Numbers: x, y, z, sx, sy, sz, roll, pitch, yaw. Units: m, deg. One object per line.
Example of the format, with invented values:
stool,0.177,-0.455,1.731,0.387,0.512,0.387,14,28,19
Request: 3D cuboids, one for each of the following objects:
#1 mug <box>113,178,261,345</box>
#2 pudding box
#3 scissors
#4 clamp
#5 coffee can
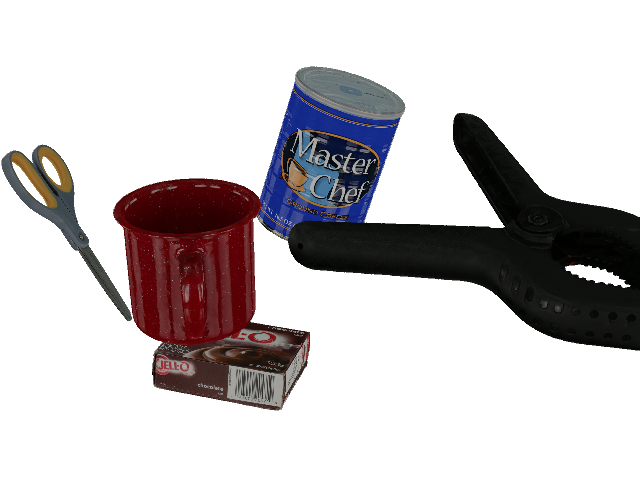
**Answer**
mug,-0.081,0.019,0.680,0.093,0.081,0.117,-5,26,-9
pudding box,-0.073,0.099,0.897,0.113,0.039,0.090,11,20,10
scissors,-0.244,-0.017,1.076,0.016,0.201,0.096,-27,26,23
clamp,0.099,0.006,0.546,0.164,0.036,0.210,-30,46,-32
coffee can,0.008,-0.075,0.981,0.102,0.140,0.103,15,25,-7
